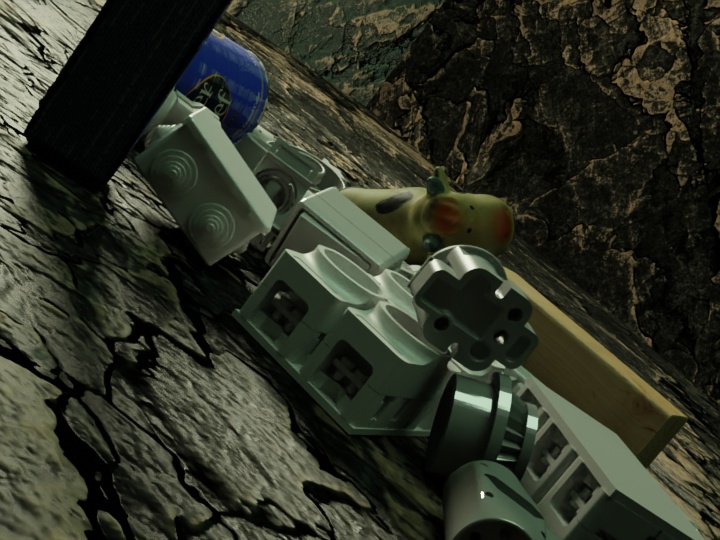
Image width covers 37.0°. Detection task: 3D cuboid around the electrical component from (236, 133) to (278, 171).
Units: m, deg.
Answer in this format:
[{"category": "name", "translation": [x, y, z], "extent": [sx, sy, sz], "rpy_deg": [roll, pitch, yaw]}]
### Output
[{"category": "electrical component", "translation": [-0.095, -0.091, 0.968], "extent": [0.055, 0.047, 0.055], "rpy_deg": [36, 10, -7]}]

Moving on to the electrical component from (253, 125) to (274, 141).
[{"category": "electrical component", "translation": [-0.125, -0.131, 1.057], "extent": [0.077, 0.043, 0.079], "rpy_deg": [34, 10, -23]}]

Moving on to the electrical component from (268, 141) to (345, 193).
[{"category": "electrical component", "translation": [-0.065, -0.078, 1.042], "extent": [0.099, 0.064, 0.099], "rpy_deg": [27, 23, -12]}]

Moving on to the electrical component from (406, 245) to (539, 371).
[{"category": "electrical component", "translation": [0.063, 0.019, 0.634], "extent": [0.078, 0.058, 0.057], "rpy_deg": [35, 13, -17]}]

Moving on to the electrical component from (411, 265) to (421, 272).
[{"category": "electrical component", "translation": [0.057, 0.018, 1.031], "extent": [0.044, 0.044, 0.065], "rpy_deg": [36, 5, -12]}]

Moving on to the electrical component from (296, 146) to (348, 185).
[{"category": "electrical component", "translation": [-0.054, -0.102, 1.188], "extent": [0.064, 0.042, 0.081], "rpy_deg": [30, 11, -19]}]

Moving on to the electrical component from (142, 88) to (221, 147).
[{"category": "electrical component", "translation": [-0.151, -0.116, 0.859], "extent": [0.057, 0.058, 0.078], "rpy_deg": [37, 10, -22]}]

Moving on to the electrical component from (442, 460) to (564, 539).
[{"category": "electrical component", "translation": [0.078, 0.139, 0.535], "extent": [0.079, 0.043, 0.077], "rpy_deg": [38, 10, -4]}]

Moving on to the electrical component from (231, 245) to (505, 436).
[{"category": "electrical component", "translation": [0.018, 0.048, 0.689], "extent": [0.105, 0.060, 0.186], "rpy_deg": [42, 11, 25]}]

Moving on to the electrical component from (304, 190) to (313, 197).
[{"category": "electrical component", "translation": [-0.066, -0.058, 0.933], "extent": [0.081, 0.043, 0.043], "rpy_deg": [36, 10, -9]}]

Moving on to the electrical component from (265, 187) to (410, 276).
[{"category": "electrical component", "translation": [-0.014, -0.006, 0.798], "extent": [0.096, 0.061, 0.061], "rpy_deg": [40, 28, 11]}]

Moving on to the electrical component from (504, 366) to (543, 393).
[{"category": "electrical component", "translation": [0.111, 0.099, 0.824], "extent": [0.083, 0.047, 0.076], "rpy_deg": [40, 10, 16]}]

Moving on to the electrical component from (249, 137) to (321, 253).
[{"category": "electrical component", "translation": [-0.072, -0.056, 0.833], "extent": [0.042, 0.081, 0.064], "rpy_deg": [37, -13, -8]}]

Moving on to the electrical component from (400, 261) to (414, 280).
[{"category": "electrical component", "translation": [0.000, 0.000, 0.876], "extent": [0.080, 0.051, 0.080], "rpy_deg": [37, 10, -7]}]

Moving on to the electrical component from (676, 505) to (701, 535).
[{"category": "electrical component", "translation": [0.225, 0.193, 0.808], "extent": [0.043, 0.043, 0.062], "rpy_deg": [34, 9, -20]}]

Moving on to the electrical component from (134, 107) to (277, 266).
[{"category": "electrical component", "translation": [-0.101, -0.056, 0.713], "extent": [0.099, 0.048, 0.099], "rpy_deg": [56, 6, -11]}]

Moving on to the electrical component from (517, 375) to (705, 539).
[{"category": "electrical component", "translation": [0.147, 0.145, 0.697], "extent": [0.089, 0.061, 0.150], "rpy_deg": [34, 10, -20]}]
